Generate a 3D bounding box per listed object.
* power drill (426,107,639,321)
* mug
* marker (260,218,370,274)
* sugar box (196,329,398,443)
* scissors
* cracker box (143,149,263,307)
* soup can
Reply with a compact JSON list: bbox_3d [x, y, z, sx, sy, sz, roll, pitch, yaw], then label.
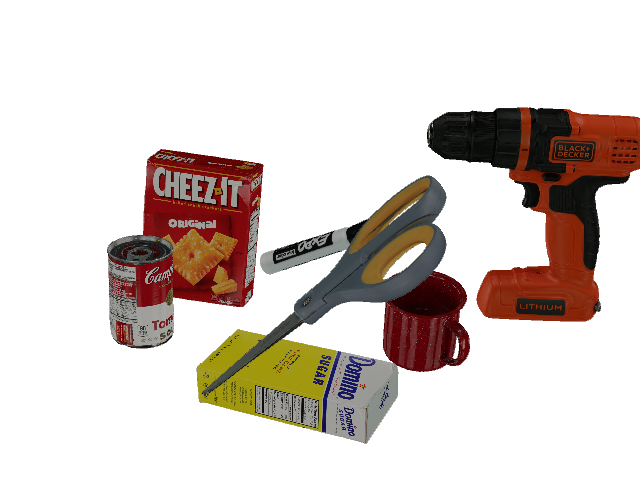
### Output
[{"bbox_3d":[0.179,-0.023,0.916,0.184,0.188,0.057,3,27,4],"label":"power drill"},{"bbox_3d":[0.120,0.096,1.178,0.093,0.081,0.117,-24,40,-35],"label":"mug"},{"bbox_3d":[0.001,0.005,0.866,0.121,0.020,0.020,-18,-11,37],"label":"marker"},{"bbox_3d":[-0.021,0.137,1.030,0.176,0.048,0.093,7,24,21],"label":"sugar box"},{"bbox_3d":[0.005,0.042,0.637,0.016,0.202,0.096,42,6,-23],"label":"scissors"},{"bbox_3d":[-0.179,-0.016,1.595,0.164,0.214,0.072,9,19,8],"label":"cracker box"},{"bbox_3d":[-0.189,0.054,1.123,0.068,0.102,0.068,2,23,-1],"label":"soup can"}]
